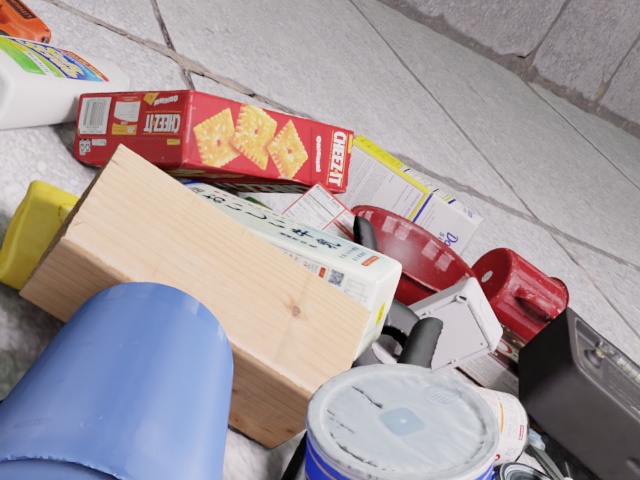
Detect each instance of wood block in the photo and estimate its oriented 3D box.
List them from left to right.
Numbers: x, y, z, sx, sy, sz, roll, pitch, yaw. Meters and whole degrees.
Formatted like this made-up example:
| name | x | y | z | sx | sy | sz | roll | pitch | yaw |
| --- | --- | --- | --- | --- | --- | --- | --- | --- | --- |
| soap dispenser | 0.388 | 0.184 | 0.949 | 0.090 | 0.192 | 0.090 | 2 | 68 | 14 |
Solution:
| name | x | y | z | sx | sy | sz | roll | pitch | yaw |
| --- | --- | --- | --- | --- | --- | --- | --- | --- | --- |
| wood block | -0.082 | 0.042 | 0.721 | 0.206 | 0.090 | 0.090 | 34 | 49 | -13 |

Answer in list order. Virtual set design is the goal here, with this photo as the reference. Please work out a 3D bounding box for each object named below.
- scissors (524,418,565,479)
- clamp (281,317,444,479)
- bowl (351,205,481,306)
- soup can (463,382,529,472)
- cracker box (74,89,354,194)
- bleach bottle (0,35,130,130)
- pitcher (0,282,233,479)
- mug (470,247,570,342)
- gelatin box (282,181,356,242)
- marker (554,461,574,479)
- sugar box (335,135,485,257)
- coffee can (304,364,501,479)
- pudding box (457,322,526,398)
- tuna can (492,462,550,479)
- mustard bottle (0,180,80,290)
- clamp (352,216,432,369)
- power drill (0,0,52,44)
| name | x | y | z | sx | sy | sz | roll | pitch | yaw |
| --- | --- | --- | --- | --- | --- | --- | --- | --- | --- |
| scissors | 0.165 | 0.166 | 0.920 | 0.096 | 0.016 | 0.201 | 27 | 6 | 8 |
| clamp | 0.058 | 0.158 | 0.746 | 0.209 | 0.036 | 0.164 | -24 | 78 | -43 |
| bowl | 0.088 | 0.031 | 1.120 | 0.162 | 0.055 | 0.162 | 28 | 21 | -12 |
| soup can | 0.111 | 0.147 | 0.865 | 0.102 | 0.069 | 0.068 | 19 | 24 | -32 |
| cracker box | -0.099 | -0.089 | 1.013 | 0.164 | 0.072 | 0.213 | 5 | -2 | 42 |
| bleach bottle | -0.266 | -0.157 | 1.038 | 0.102 | 0.068 | 0.250 | 38 | 18 | 10 |
| pitcher | -0.120 | 0.110 | 0.550 | 0.149 | 0.145 | 0.243 | 44 | 14 | -12 |
| mug | 0.211 | 0.063 | 1.139 | 0.081 | 0.093 | 0.117 | 34 | -4 | -25 |
| gelatin box | -0.006 | 0.001 | 0.977 | 0.073 | 0.089 | 0.030 | 43 | -21 | 14 |
| marker | 0.215 | 0.227 | 0.902 | 0.020 | 0.020 | 0.121 | 27 | 20 | -12 |
| sugar box | 0.089 | -0.034 | 1.220 | 0.176 | 0.093 | 0.048 | 36 | 20 | 8 |
| coffee can | 0.039 | 0.155 | 0.592 | 0.103 | 0.140 | 0.103 | 3 | 28 | -2 |
| pudding box | 0.191 | 0.129 | 1.065 | 0.113 | 0.039 | 0.090 | 36 | 21 | 12 |
| tuna can | 0.167 | 0.215 | 0.837 | 0.086 | 0.034 | 0.086 | 28 | 21 | -12 |
| mustard bottle | -0.138 | 0.027 | 0.795 | 0.191 | 0.058 | 0.096 | 25 | 28 | -20 |
| clamp | 0.029 | 0.072 | 0.919 | 0.171 | 0.120 | 0.039 | 59 | -11 | 17 |
| power drill | -0.374 | -0.223 | 1.045 | 0.184 | 0.057 | 0.187 | 45 | 27 | 23 |
